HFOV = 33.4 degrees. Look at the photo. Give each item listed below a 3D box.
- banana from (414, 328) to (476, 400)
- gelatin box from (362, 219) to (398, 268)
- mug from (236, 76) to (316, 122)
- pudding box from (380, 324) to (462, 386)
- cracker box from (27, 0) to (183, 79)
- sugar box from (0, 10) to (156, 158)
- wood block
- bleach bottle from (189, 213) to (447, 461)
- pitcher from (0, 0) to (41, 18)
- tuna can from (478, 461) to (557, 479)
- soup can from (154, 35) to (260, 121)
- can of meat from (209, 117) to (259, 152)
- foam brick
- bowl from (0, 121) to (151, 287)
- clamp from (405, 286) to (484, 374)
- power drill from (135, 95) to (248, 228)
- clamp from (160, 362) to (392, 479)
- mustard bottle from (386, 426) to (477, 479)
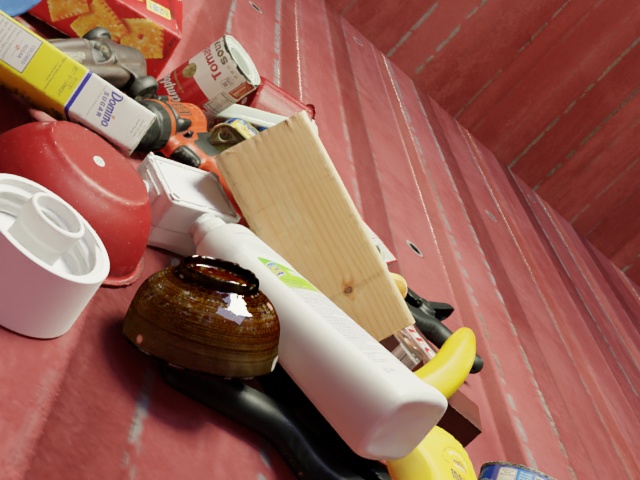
[{"bbox_3d":[0.082,0.126,0.965,0.197,0.037,0.070,-11,66,-37],"label":"banana"},{"bbox_3d":[0.052,0.010,1.316,0.073,0.030,0.089,49,17,10],"label":"gelatin box"},{"bbox_3d":[-0.067,-0.140,1.320,0.081,0.093,0.117,31,57,-24],"label":"mug"},{"bbox_3d":[0.089,0.117,1.122,0.113,0.039,0.089,54,18,28],"label":"pudding box"},{"bbox_3d":[-0.253,-0.273,1.160,0.213,0.072,0.164,30,20,-19],"label":"cracker box"},{"bbox_3d":[-0.225,-0.131,0.883,0.176,0.048,0.093,36,-9,-12],"label":"sugar box"},{"bbox_3d":[-0.006,0.001,0.951,0.206,0.091,0.090,63,-3,2],"label":"wood block"},{"bbox_3d":[-0.016,0.065,0.848,0.251,0.068,0.102,44,9,30],"label":"bleach bottle"},{"bbox_3d":[-0.330,-0.313,0.942,0.243,0.149,0.144,43,15,11],"label":"pitcher"},{"bbox_3d":[0.183,0.237,0.977,0.086,0.086,0.033,37,59,-23],"label":"tuna can"},{"bbox_3d":[-0.126,-0.172,1.183,0.068,0.102,0.068,52,17,-23],"label":"soup can"},{"bbox_3d":[-0.082,-0.088,1.187,0.102,0.057,0.084,43,15,-6],"label":"can of meat"},{"bbox_3d":[0.111,0.167,1.034,0.078,0.051,0.053,41,18,-10],"label":"foam brick"},{"bbox_3d":[-0.185,-0.041,0.823,0.162,0.055,0.162,40,16,-14],"label":"bowl"},{"bbox_3d":[0.124,0.097,1.260,0.171,0.039,0.120,24,19,-39],"label":"clamp"},{"bbox_3d":[-0.115,-0.066,1.050,0.188,0.057,0.184,47,18,6],"label":"power drill"},{"bbox_3d":[-0.017,0.138,0.821,0.210,0.036,0.164,41,17,0],"label":"clamp"},{"bbox_3d":[0.104,0.230,0.846,0.096,0.058,0.191,44,15,-25],"label":"mustard bottle"}]
